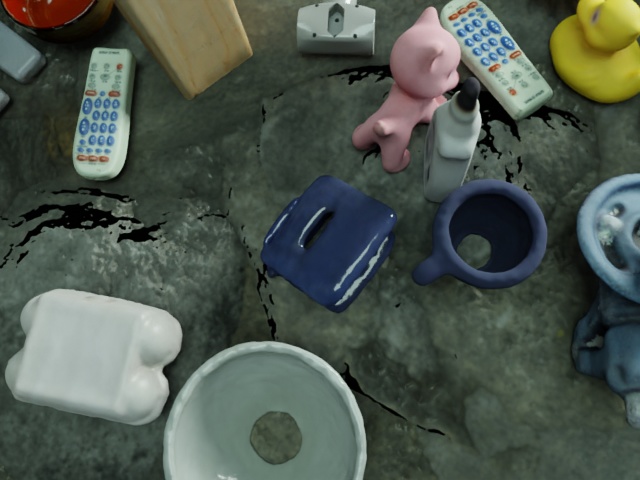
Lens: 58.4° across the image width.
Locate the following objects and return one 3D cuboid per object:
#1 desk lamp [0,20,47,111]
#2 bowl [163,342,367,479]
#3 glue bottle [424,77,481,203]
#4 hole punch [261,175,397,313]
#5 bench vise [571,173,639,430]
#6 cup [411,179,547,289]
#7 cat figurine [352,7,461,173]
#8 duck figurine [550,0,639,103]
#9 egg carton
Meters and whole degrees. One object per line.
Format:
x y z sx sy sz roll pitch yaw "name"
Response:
-0.406 -0.242 0.535 0.203 0.213 0.118 36 83 11 "desk lamp"
-0.043 0.172 0.490 0.167 0.075 0.167 -1 78 4 "bowl"
0.114 -0.090 0.484 0.037 0.173 0.078 4 78 6 "glue bottle"
0.005 0.002 0.515 0.101 0.091 0.109 35 83 11 "hole punch"
0.268 0.031 0.423 0.121 0.220 0.207 -10 77 2 "bench vise"
0.130 0.010 0.502 0.118 0.095 0.091 -32 77 -3 "cup"
0.083 -0.140 0.526 0.067 0.118 0.128 33 82 11 "cat figurine"
0.272 -0.186 0.538 0.077 0.086 0.104 -34 77 -3 "duck figurine"
-0.203 0.104 0.520 0.150 0.069 0.107 9 79 6 "egg carton"
